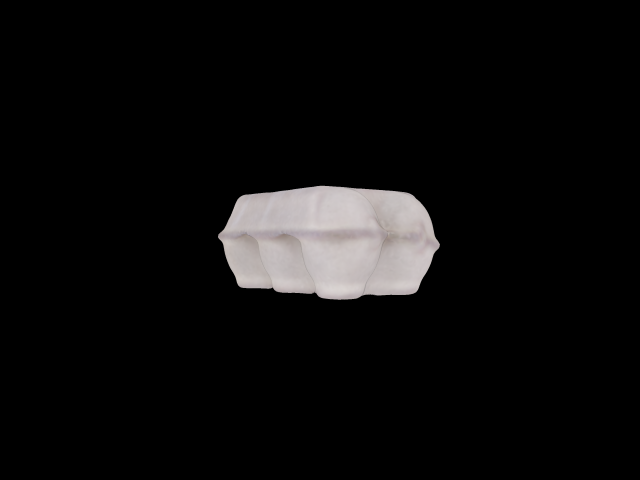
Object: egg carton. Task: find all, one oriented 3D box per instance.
[{"bbox_3d":[0.004,0.001,0.400,0.107,0.069,0.149,0,0,-39],"label":"egg carton"}]
